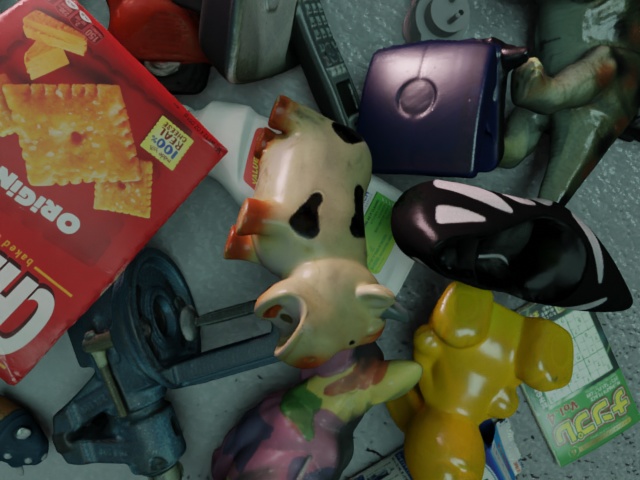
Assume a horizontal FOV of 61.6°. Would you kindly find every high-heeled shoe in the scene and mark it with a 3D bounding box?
[{"bbox_3d":[0.166,0.020,0.413,0.249,0.145,0.086,24,111,-6],"label":"high-heeled shoe"}]

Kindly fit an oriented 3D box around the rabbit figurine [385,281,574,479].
[{"bbox_3d":[0.115,0.138,0.476,0.122,0.162,0.173,26,67,-12],"label":"rabbit figurine"}]

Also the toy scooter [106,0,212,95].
[{"bbox_3d":[-0.176,-0.191,0.443,0.184,0.075,0.135,2,100,-7],"label":"toy scooter"}]

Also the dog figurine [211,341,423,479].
[{"bbox_3d":[-0.012,0.169,0.444,0.108,0.191,0.219,35,108,-4],"label":"dog figurine"}]

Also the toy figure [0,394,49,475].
[{"bbox_3d":[-0.306,0.153,0.455,0.154,0.064,0.058,20,53,-15],"label":"toy figure"}]

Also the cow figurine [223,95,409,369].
[{"bbox_3d":[-0.001,-0.001,0.394,0.127,0.085,0.195,16,59,-12],"label":"cow figurine"}]

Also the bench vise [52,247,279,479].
[{"bbox_3d":[-0.111,0.097,0.445,0.241,0.129,0.223,-17,82,7],"label":"bench vise"}]

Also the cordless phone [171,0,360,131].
[{"bbox_3d":[-0.021,-0.141,0.445,0.089,0.146,0.184,-20,104,31],"label":"cordless phone"}]

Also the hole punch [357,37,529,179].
[{"bbox_3d":[0.092,-0.108,0.453,0.092,0.142,0.115,-28,119,-51],"label":"hole punch"}]

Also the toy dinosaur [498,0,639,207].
[{"bbox_3d":[0.249,-0.177,0.503,0.192,0.131,0.404,-2,101,-9],"label":"toy dinosaur"}]

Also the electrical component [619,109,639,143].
[{"bbox_3d":[0.368,-0.159,0.549,0.115,0.058,0.134,16,92,-12],"label":"electrical component"}]
